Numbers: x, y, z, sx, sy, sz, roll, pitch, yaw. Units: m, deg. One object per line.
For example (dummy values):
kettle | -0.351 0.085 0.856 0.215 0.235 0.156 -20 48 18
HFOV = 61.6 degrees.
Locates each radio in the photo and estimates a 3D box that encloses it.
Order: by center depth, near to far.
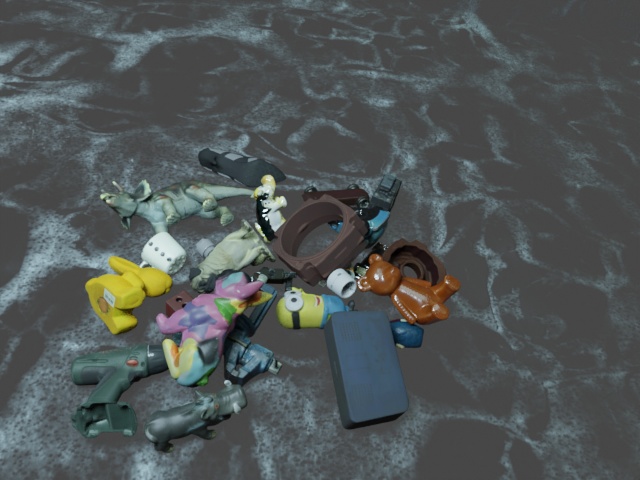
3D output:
radio | 0.094 0.262 1.115 0.131 0.073 0.230 -3 62 -15

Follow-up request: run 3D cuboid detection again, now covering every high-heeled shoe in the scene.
high-heeled shoe | -0.232 -0.213 1.577 0.249 0.086 0.145 13 11 -23

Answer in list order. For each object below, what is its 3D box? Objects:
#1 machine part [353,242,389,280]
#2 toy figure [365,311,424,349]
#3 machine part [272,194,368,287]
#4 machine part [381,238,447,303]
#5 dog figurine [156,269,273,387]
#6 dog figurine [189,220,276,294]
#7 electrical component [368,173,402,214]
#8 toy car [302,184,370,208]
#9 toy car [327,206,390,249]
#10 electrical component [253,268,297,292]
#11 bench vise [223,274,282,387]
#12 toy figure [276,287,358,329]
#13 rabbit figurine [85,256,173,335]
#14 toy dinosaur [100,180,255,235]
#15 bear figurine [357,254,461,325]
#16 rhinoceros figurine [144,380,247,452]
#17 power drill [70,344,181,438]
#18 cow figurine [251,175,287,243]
machine part | 0.135 0.062 1.378 0.084 0.039 0.139 18 47 18
toy figure | 0.157 0.208 1.225 0.155 0.057 0.064 12 39 7
machine part | -0.003 -0.004 1.304 0.201 0.087 0.202 -45 41 -8
machine part | 0.221 0.084 1.330 0.179 0.056 0.179 8 61 -15
dog figurine | -0.190 0.159 1.028 0.219 0.108 0.192 -26 59 0
dog figurine | -0.220 0.054 1.294 0.190 0.172 0.121 -37 73 -1
electrical component | 0.179 -0.115 1.492 0.058 0.134 0.115 21 44 9
toy car | 0.046 -0.115 1.523 0.202 0.053 0.089 -7 43 -23
toy car | 0.105 -0.026 1.409 0.162 0.102 0.109 5 31 31
electrical component | -0.108 0.095 1.264 0.102 0.078 0.045 3 76 -7
bench vise | -0.155 0.179 1.147 0.224 0.128 0.240 20 55 15
toy figure | -0.009 0.165 1.218 0.180 0.089 0.082 9 6 -15
rabbit figurine | -0.416 0.111 1.193 0.163 0.121 0.173 29 33 30
toy dinosaur | -0.359 -0.100 1.395 0.405 0.131 0.192 -18 52 -34
bear figurine | 0.193 0.102 1.209 0.196 0.132 0.120 38 56 -3
rhinoceros figurine | -0.230 0.322 1.001 0.190 0.112 0.073 -16 49 -14
power drill | -0.363 0.269 1.016 0.232 0.085 0.207 -2 29 -6
cow figurine | -0.136 -0.080 1.394 0.098 0.068 0.167 -22 93 -21
